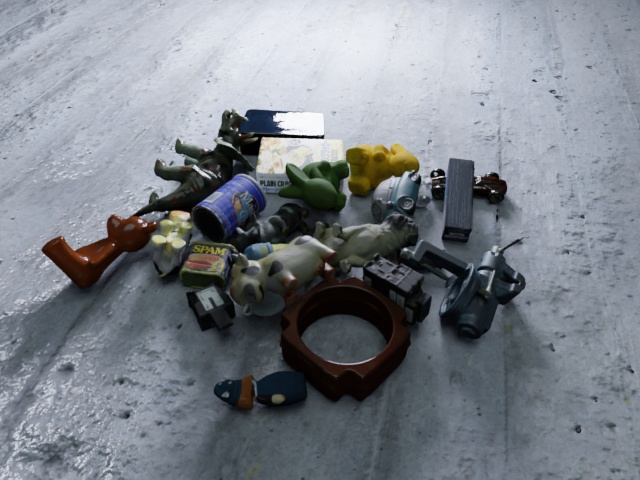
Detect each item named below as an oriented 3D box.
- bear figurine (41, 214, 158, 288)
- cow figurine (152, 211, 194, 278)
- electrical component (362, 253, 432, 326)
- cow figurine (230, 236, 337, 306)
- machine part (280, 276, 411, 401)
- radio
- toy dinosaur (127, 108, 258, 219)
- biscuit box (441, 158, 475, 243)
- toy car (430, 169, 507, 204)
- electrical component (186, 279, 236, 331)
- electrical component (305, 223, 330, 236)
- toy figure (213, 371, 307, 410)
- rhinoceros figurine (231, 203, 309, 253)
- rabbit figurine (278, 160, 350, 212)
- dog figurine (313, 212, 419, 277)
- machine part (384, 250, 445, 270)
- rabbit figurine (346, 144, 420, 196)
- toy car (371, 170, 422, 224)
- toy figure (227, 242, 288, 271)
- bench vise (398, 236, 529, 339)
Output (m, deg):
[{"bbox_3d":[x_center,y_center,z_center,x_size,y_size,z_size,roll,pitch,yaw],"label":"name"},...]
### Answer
[{"bbox_3d":[-0.442,0.000,1.097,0.196,0.131,0.120,-47,21,-21],"label":"bear figurine"},{"bbox_3d":[-0.309,0.007,1.142,0.068,0.098,0.167,10,29,-6],"label":"cow figurine"},{"bbox_3d":[0.146,0.102,1.025,0.134,0.114,0.058,31,55,27],"label":"electrical component"},{"bbox_3d":[-0.079,0.054,0.982,0.195,0.085,0.127,-31,51,-26],"label":"cow figurine"},{"bbox_3d":[0.044,0.174,0.969,0.201,0.087,0.201,33,53,30],"label":"machine part"},{"bbox_3d":[-0.100,-0.293,1.471,0.230,0.073,0.131,4,42,0],"label":"radio"},{"bbox_3d":[-0.282,-0.147,1.287,0.192,0.131,0.405,12,50,12],"label":"toy dinosaur"},{"bbox_3d":[0.321,-0.095,1.242,0.063,0.059,0.203,8,60,8],"label":"biscuit box"},{"bbox_3d":[0.362,-0.138,1.333,0.202,0.053,0.089,6,46,4],"label":"toy car"},{"bbox_3d":[-0.200,0.136,1.029,0.075,0.047,0.119,-25,50,-25],"label":"electrical component"},{"bbox_3d":[-0.002,-0.004,1.201,0.094,0.021,0.063,-34,53,-30],"label":"electrical component"},{"bbox_3d":[-0.100,0.253,0.901,0.155,0.064,0.057,-6,81,-1],"label":"toy figure"},{"bbox_3d":[-0.107,-0.025,1.184,0.112,0.073,0.190,34,52,28],"label":"rhinoceros figurine"},{"bbox_3d":[-0.007,-0.124,1.206,0.159,0.121,0.170,15,19,-5],"label":"rabbit figurine"},{"bbox_3d":[0.093,0.006,1.128,0.190,0.121,0.172,-13,10,-29],"label":"dog figurine"},{"bbox_3d":[0.199,0.044,1.147,0.139,0.039,0.084,-2,35,-1],"label":"machine part"},{"bbox_3d":[0.167,-0.178,1.323,0.173,0.121,0.162,4,16,32],"label":"rabbit figurine"},{"bbox_3d":[0.168,-0.086,1.215,0.103,0.109,0.161,12,60,7],"label":"toy car"},{"bbox_3d":[-0.092,0.048,1.092,0.180,0.089,0.082,-6,6,-21],"label":"toy figure"},{"bbox_3d":[0.274,0.065,1.050,0.241,0.128,0.223,30,68,3],"label":"bench vise"}]
